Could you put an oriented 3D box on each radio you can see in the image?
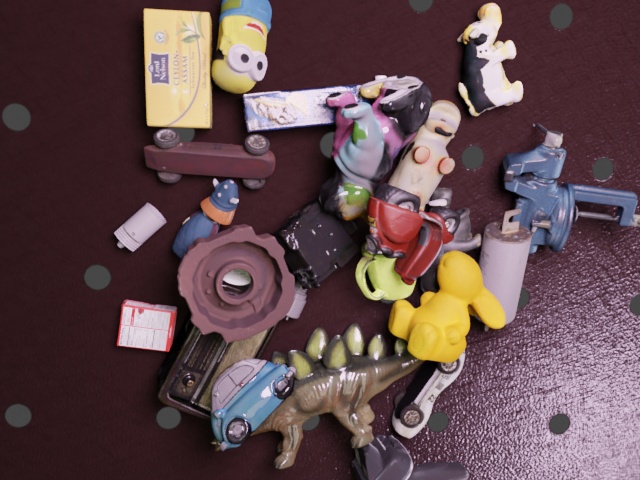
[{"bbox_3d":[-0.169,0.176,0.893,0.131,0.073,0.229,27,93,-22],"label":"radio"}]

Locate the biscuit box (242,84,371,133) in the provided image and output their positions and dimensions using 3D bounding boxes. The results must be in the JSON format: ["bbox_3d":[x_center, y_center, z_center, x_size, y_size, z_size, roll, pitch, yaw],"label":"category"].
[{"bbox_3d":[-0.020,-0.211,0.861,0.203,0.063,0.059,-7,103,-6],"label":"biscuit box"}]

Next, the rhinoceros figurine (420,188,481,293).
[{"bbox_3d":[0.215,0.004,0.930,0.112,0.073,0.190,3,102,3],"label":"rhinoceros figurine"}]

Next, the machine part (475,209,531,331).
[{"bbox_3d":[0.308,0.058,0.920,0.079,0.079,0.242,-5,121,-7],"label":"machine part"}]

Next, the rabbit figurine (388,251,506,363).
[{"bbox_3d":[0.214,0.105,0.858,0.162,0.122,0.173,15,98,-14],"label":"rabbit figurine"}]

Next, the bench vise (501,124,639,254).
[{"bbox_3d":[0.423,-0.071,0.905,0.241,0.129,0.223,9,107,9],"label":"bench vise"}]

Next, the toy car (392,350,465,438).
[{"bbox_3d":[0.195,0.260,0.967,0.056,0.073,0.201,33,95,-8],"label":"toy car"}]

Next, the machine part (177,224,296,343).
[{"bbox_3d":[-0.126,0.063,0.813,0.179,0.056,0.179,-3,100,-16],"label":"machine part"}]

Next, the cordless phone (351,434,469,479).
[{"bbox_3d":[0.156,0.393,0.949,0.184,0.146,0.088,-2,89,-7],"label":"cordless phone"}]

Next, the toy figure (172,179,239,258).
[{"bbox_3d":[-0.179,-0.034,0.867,0.064,0.058,0.154,39,103,-7],"label":"toy figure"}]

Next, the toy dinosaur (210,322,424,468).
[{"bbox_3d":[0.034,0.252,0.932,0.472,0.105,0.198,-18,98,-9],"label":"toy dinosaur"}]

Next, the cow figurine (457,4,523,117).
[{"bbox_3d":[0.267,-0.294,0.884,0.098,0.068,0.167,-17,101,1],"label":"cow figurine"}]

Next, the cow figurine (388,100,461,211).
[{"bbox_3d":[0.171,-0.134,0.882,0.085,0.127,0.194,20,111,-10],"label":"cow figurine"}]

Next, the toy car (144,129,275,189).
[{"bbox_3d":[-0.172,-0.130,0.849,0.202,0.053,0.089,3,143,-6],"label":"toy car"}]

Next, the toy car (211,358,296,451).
[{"bbox_3d":[-0.115,0.240,0.835,0.103,0.109,0.161,43,83,8],"label":"toy car"}]

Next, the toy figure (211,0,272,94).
[{"bbox_3d":[-0.117,-0.310,0.813,0.082,0.089,0.180,6,76,-20],"label":"toy figure"}]

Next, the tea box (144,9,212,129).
[{"bbox_3d":[-0.215,-0.257,0.825,0.098,0.068,0.169,-1,101,-8],"label":"tea box"}]

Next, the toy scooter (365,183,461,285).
[{"bbox_3d":[0.130,-0.001,0.807,0.183,0.075,0.135,17,100,-38],"label":"toy scooter"}]

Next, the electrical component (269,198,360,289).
[{"bbox_3d":[-0.002,-0.003,0.879,0.134,0.058,0.114,-43,107,-31],"label":"electrical component"}]

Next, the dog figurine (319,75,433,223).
[{"bbox_3d":[0.085,-0.124,0.825,0.191,0.109,0.218,-19,125,-15],"label":"dog figurine"}]
